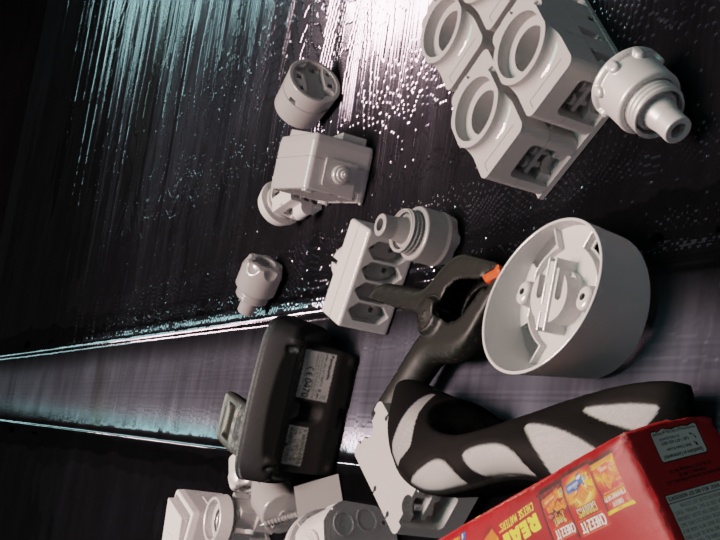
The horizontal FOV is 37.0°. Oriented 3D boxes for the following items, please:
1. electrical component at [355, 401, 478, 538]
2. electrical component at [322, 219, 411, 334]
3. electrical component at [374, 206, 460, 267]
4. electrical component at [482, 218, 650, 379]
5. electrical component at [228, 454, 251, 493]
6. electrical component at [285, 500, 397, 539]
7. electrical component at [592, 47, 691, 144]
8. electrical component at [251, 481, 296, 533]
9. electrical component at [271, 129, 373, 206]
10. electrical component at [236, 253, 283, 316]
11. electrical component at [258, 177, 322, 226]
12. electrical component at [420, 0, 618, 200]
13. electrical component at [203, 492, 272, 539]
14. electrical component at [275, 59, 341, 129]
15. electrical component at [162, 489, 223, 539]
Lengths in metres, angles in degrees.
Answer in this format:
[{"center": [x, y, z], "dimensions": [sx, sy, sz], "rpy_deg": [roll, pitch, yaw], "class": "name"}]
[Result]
[{"center": [0.043, 0.140, 0.752], "dimensions": [0.050, 0.056, 0.089], "rpy_deg": [-65, 29, 22], "class": "electrical component"}, {"center": [0.000, 0.000, 0.902], "dimensions": [0.076, 0.047, 0.083], "rpy_deg": [37, 111, 61], "class": "electrical component"}, {"center": [0.042, -0.028, 0.820], "dimensions": [0.043, 0.062, 0.043], "rpy_deg": [-35, 49, 53], "class": "electrical component"}, {"center": [0.123, 0.018, 0.644], "dimensions": [0.099, 0.064, 0.099], "rpy_deg": [-35, 49, 53], "class": "electrical component"}, {"center": [-0.111, 0.184, 1.045], "dimensions": [0.035, 0.035, 0.061], "rpy_deg": [-47, 38, 44], "class": "electrical component"}, {"center": [-0.013, 0.213, 0.800], "dimensions": [0.051, 0.080, 0.080], "rpy_deg": [-37, 47, 43], "class": "electrical component"}, {"center": [0.169, -0.098, 0.631], "dimensions": [0.048, 0.048, 0.062], "rpy_deg": [-61, 38, 28], "class": "electrical component"}, {"center": [-0.079, 0.204, 0.970], "dimensions": [0.078, 0.040, 0.040], "rpy_deg": [37, 111, 61], "class": "electrical component"}, {"center": [-0.032, -0.096, 0.989], "dimensions": [0.096, 0.062, 0.061], "rpy_deg": [7, 85, 63], "class": "electrical component"}, {"center": [-0.107, 0.018, 1.102], "dimensions": [0.062, 0.043, 0.043], "rpy_deg": [-65, 29, 24], "class": "electrical component"}, {"center": [-0.069, -0.073, 1.069], "dimensions": [0.055, 0.048, 0.066], "rpy_deg": [-31, 52, 45], "class": "electrical component"}, {"center": [0.106, -0.156, 0.755], "dimensions": [0.105, 0.060, 0.186], "rpy_deg": [-55, 34, 36], "class": "electrical component"}, {"center": [-0.113, 0.235, 1.004], "dimensions": [0.048, 0.055, 0.066], "rpy_deg": [48, 121, 58], "class": "electrical component"}, {"center": [-0.054, -0.174, 1.076], "dimensions": [0.047, 0.055, 0.055], "rpy_deg": [-50, 37, 47], "class": "electrical component"}, {"center": [-0.168, 0.277, 1.083], "dimensions": [0.062, 0.061, 0.096], "rpy_deg": [28, 103, 62], "class": "electrical component"}]
